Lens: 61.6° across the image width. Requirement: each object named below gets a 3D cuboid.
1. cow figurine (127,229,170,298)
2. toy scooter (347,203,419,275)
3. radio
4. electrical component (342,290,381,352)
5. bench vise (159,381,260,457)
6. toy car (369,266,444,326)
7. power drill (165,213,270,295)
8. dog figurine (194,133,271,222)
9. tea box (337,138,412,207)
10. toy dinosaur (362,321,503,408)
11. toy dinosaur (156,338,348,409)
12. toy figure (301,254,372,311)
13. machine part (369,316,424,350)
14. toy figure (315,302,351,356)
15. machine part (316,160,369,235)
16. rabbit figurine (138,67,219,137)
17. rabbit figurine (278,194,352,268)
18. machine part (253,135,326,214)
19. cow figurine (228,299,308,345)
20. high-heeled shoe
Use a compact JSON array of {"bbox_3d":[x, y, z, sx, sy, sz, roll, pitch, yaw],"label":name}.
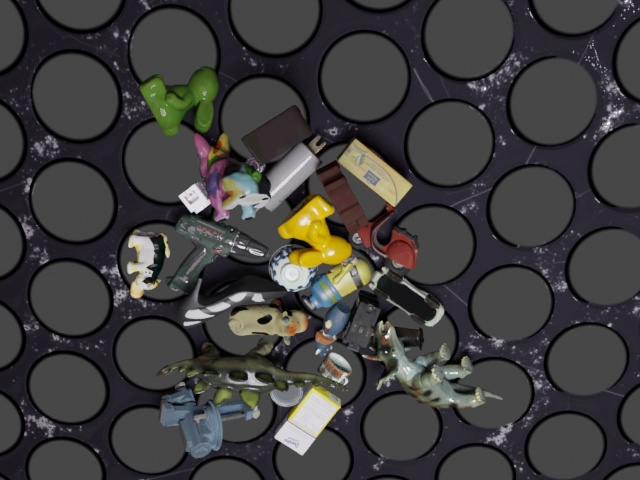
[{"bbox_3d":[-0.417,0.062,1.312,0.098,0.068,0.167,4,103,-6],"label":"cow figurine"},{"bbox_3d":[0.168,-0.008,1.287,0.184,0.075,0.135,31,99,-1],"label":"toy scooter"},{"bbox_3d":[-0.091,-0.227,1.164,0.131,0.230,0.073,-32,103,3],"label":"radio"},{"bbox_3d":[0.099,0.200,1.310,0.058,0.115,0.134,21,102,1],"label":"electrical component"},{"bbox_3d":[-0.274,0.438,1.354,0.240,0.224,0.128,-1,109,-30],"label":"bench vise"},{"bbox_3d":[0.214,0.139,1.327,0.202,0.056,0.073,34,106,-5],"label":"toy car"},{"bbox_3d":[-0.264,0.053,1.301,0.232,0.086,0.207,30,105,-6],"label":"power drill"},{"bbox_3d":[-0.206,-0.158,1.201,0.108,0.191,0.219,-11,72,-36],"label":"dog figurine"},{"bbox_3d":[0.124,-0.159,1.242,0.169,0.098,0.068,38,100,-9],"label":"tea box"},{"bbox_3d":[0.274,0.352,1.334,0.192,0.131,0.404,-26,127,37],"label":"toy dinosaur"},{"bbox_3d":[-0.169,0.326,1.298,0.472,0.198,0.105,-2,105,3],"label":"toy dinosaur"},{"bbox_3d":[0.042,0.107,1.309,0.180,0.082,0.089,-40,118,1],"label":"toy figure"},{"bbox_3d":[0.194,0.240,1.357,0.139,0.039,0.084,9,97,0],"label":"machine part"},{"bbox_3d":[0.026,0.224,1.339,0.064,0.058,0.154,14,120,-26],"label":"toy figure"},{"bbox_3d":[0.052,-0.097,1.221,0.056,0.179,0.179,-28,100,4],"label":"machine part"},{"bbox_3d":[-0.298,-0.318,1.206,0.170,0.121,0.159,-30,98,-9],"label":"rabbit figurine"},{"bbox_3d":[-0.003,-0.004,1.247,0.173,0.122,0.162,44,75,-17],"label":"rabbit figurine"},{"bbox_3d":[-0.079,-0.149,1.256,0.243,0.079,0.079,-43,98,8],"label":"machine part"},{"bbox_3d":[-0.126,0.196,1.305,0.195,0.127,0.085,0,105,3],"label":"cow figurine"},{"bbox_3d":[-0.208,0.159,1.276,0.249,0.086,0.145,9,115,-19],"label":"high-heeled shoe"}]
